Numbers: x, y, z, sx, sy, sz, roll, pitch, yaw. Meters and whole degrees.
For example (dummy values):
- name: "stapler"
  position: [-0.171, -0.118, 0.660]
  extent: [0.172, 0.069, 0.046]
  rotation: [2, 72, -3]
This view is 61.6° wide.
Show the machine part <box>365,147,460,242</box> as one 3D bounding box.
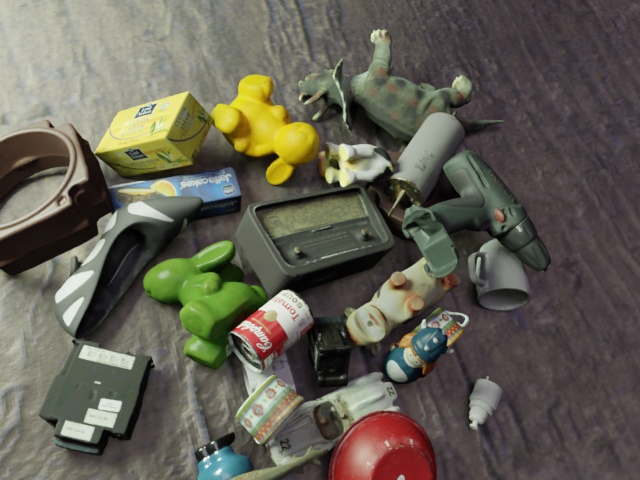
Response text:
- name: "machine part"
  position: [0.166, -0.083, 0.954]
  extent: [0.179, 0.056, 0.179]
  rotation: [4, 63, -8]

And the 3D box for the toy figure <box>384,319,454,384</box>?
- name: "toy figure"
  position: [0.136, 0.166, 0.764]
  extent: [0.064, 0.154, 0.058]
  rotation: [23, 59, -1]

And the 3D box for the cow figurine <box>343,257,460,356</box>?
- name: "cow figurine"
  position: [0.113, 0.100, 0.825]
  extent: [0.195, 0.127, 0.085]
  rotation: [-28, 72, -37]

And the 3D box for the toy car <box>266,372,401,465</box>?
- name: "toy car"
  position: [0.020, 0.250, 0.754]
  extent: [0.202, 0.056, 0.073]
  rotation: [-19, 68, -19]

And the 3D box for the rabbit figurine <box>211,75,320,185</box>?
- name: "rabbit figurine"
  position: [-0.076, -0.165, 0.890]
  extent: [0.173, 0.162, 0.122]
  rotation: [23, 57, 26]

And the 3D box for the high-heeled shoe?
- name: "high-heeled shoe"
  position: [-0.268, 0.033, 0.768]
  extent: [0.249, 0.086, 0.145]
  rotation: [-28, 53, 2]

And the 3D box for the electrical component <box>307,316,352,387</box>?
- name: "electrical component"
  position: [0.008, 0.149, 0.783]
  extent: [0.048, 0.074, 0.119]
  rotation: [-1, 25, -11]

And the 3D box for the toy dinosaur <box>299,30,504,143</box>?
- name: "toy dinosaur"
  position: [0.159, -0.248, 1.008]
  extent: [0.405, 0.131, 0.192]
  rotation: [23, 73, -4]

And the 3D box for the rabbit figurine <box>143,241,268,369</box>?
- name: "rabbit figurine"
  position: [-0.173, 0.071, 0.777]
  extent: [0.170, 0.121, 0.159]
  rotation: [28, 57, 21]

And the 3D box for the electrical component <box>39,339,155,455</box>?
- name: "electrical component"
  position: [-0.296, 0.209, 0.711]
  extent: [0.115, 0.058, 0.134]
  rotation: [15, 61, -1]

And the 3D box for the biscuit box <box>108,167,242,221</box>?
- name: "biscuit box"
  position: [-0.229, -0.063, 0.860]
  extent: [0.203, 0.062, 0.059]
  rotation: [-13, 69, -17]

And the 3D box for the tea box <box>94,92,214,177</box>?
- name: "tea box"
  position: [-0.263, -0.163, 0.850]
  extent: [0.170, 0.068, 0.098]
  rotation: [-6, 55, 33]

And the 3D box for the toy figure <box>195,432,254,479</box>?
- name: "toy figure"
  position: [-0.103, 0.336, 0.667]
  extent: [0.089, 0.082, 0.180]
  rotation: [-11, 65, -51]

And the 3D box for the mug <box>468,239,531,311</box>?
- name: "mug"
  position: [0.291, 0.051, 0.897]
  extent: [0.109, 0.080, 0.107]
  rotation: [18, 53, -16]

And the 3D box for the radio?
- name: "radio"
  position: [-0.002, -0.003, 0.837]
  extent: [0.229, 0.073, 0.131]
  rotation: [-15, 66, -34]

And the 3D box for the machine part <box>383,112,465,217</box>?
- name: "machine part"
  position: [0.176, -0.134, 0.905]
  extent: [0.079, 0.079, 0.243]
  rotation: [33, 63, 6]

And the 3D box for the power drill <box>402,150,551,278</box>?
- name: "power drill"
  position: [0.240, -0.019, 0.822]
  extent: [0.207, 0.086, 0.232]
  rotation: [-27, 83, -27]

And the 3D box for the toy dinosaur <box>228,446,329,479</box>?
- name: "toy dinosaur"
  position: [-0.209, 0.335, 0.563]
  extent: [0.471, 0.198, 0.105]
  rotation: [-30, 70, 11]

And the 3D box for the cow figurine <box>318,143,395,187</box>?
- name: "cow figurine"
  position: [0.056, -0.131, 0.903]
  extent: [0.098, 0.167, 0.068]
  rotation: [-6, 102, -17]

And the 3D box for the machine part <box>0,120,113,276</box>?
- name: "machine part"
  position: [-0.419, -0.067, 0.772]
  extent: [0.201, 0.087, 0.201]
  rotation: [-26, 56, -9]
